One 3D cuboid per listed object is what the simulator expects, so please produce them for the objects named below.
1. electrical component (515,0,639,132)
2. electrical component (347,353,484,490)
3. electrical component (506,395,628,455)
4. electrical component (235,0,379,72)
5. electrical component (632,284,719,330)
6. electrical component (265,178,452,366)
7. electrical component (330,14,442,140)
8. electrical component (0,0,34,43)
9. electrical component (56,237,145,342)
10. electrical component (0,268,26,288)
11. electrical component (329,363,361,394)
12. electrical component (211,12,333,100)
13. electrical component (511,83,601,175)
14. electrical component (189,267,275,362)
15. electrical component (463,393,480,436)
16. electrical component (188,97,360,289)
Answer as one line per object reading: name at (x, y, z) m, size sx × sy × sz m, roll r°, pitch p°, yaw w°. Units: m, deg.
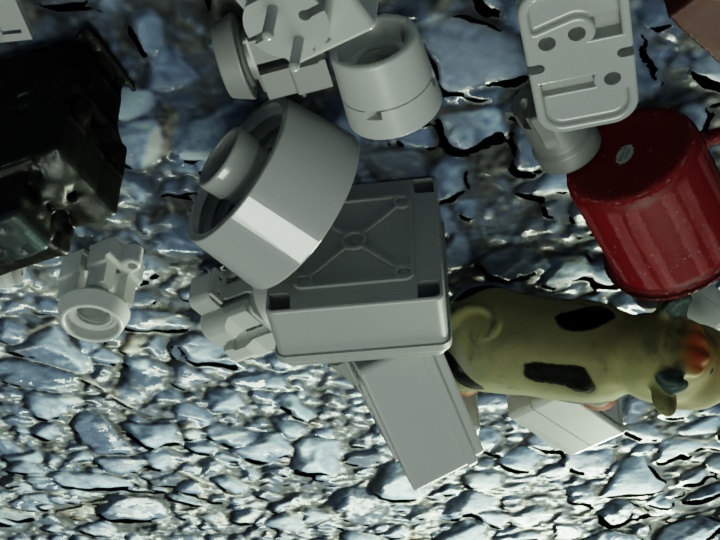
electrical component at (0.112, -0.128, 0.563) m, size 0.054 × 0.059 × 0.095 m, roll -10°, pitch 139°, yaw 12°
electrical component at (0.028, 0.075, 0.740) m, size 0.056 × 0.108 × 0.108 m, roll -26°, pitch 116°, yaw -4°
electrical component at (0.158, 0.098, 0.828) m, size 0.061 × 0.061 × 0.096 m, roll -32°, pitch 130°, yaw 32°
electrical component at (-0.030, -0.118, 0.467) m, size 0.047 × 0.076 × 0.065 m, roll -19°, pitch 135°, yaw 28°
electrical component at (0.233, 0.026, 0.757) m, size 0.081 × 0.043 × 0.043 m, roll 32°, pitch 130°, yaw -32°
electrical component at (0.000, 0.000, 0.678) m, size 0.109 × 0.108 × 0.056 m, roll -5°, pitch 137°, yaw 6°
electrical component at (0.013, -0.107, 0.593) m, size 0.055 × 0.055 × 0.047 m, roll -10°, pitch 135°, yaw 12°
electrical component at (-0.210, -0.140, 0.548) m, size 0.081 × 0.063 × 0.042 m, roll -4°, pitch 141°, yaw 5°
electrical component at (-0.180, 0.015, 0.736) m, size 0.066 × 0.055 × 0.048 m, roll -20°, pitch 136°, yaw 22°
electrical component at (-0.255, -0.010, 0.715) m, size 0.055 × 0.045 × 0.045 m, roll 1°, pitch 140°, yaw -2°
electrical component at (0.002, 0.070, 0.813) m, size 0.040 × 0.040 × 0.046 m, roll -29°, pitch 127°, yaw 30°
electrical component at (-0.048, -0.120, 0.585) m, size 0.055 × 0.048 × 0.066 m, roll -14°, pitch 138°, yaw 5°
electrical component at (0.114, -0.085, 0.631) m, size 0.040 × 0.040 × 0.046 m, roll -22°, pitch 130°, yaw 24°
electrical component at (-0.072, 0.026, 0.748) m, size 0.057 × 0.058 × 0.078 m, roll -20°, pitch 136°, yaw 26°
electrical component at (0.051, 0.107, 0.836) m, size 0.077 × 0.065 × 0.047 m, roll 1°, pitch 140°, yaw -1°
electrical component at (-0.057, -0.050, 0.624) m, size 0.060 × 0.108 × 0.108 m, roll 33°, pitch 130°, yaw -24°
